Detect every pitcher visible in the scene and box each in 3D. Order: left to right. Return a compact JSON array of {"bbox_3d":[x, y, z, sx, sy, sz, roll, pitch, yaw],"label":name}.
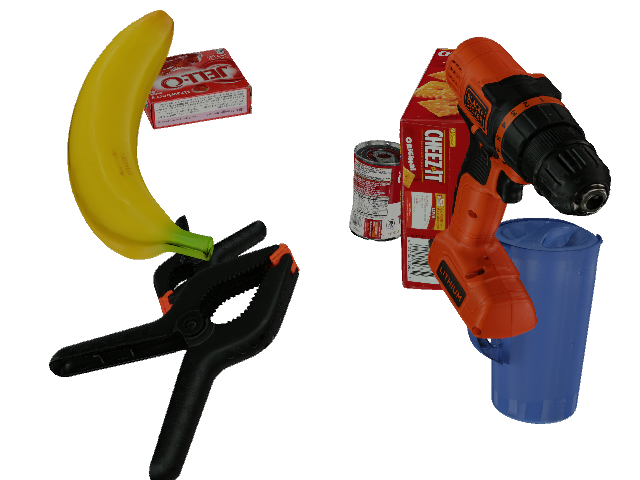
[{"bbox_3d":[0.263,0.101,1.326,0.149,0.243,0.144,6,19,18],"label":"pitcher"}]

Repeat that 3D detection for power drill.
[{"bbox_3d":[0.131,-0.024,0.741,0.057,0.188,0.184,-6,39,-15],"label":"power drill"}]

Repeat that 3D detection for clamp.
[{"bbox_3d":[-0.106,0.075,0.844,0.165,0.209,0.036,29,-24,35],"label":"clamp"},{"bbox_3d":[-0.134,0.025,1.247,0.120,0.039,0.171,-6,38,19],"label":"clamp"}]

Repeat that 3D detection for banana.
[{"bbox_3d":[-0.106,-0.057,0.592,0.069,0.198,0.037,-5,-39,-12],"label":"banana"}]

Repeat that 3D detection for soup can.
[{"bbox_3d":[0.070,-0.058,1.257,0.068,0.102,0.068,3,28,-2],"label":"soup can"}]

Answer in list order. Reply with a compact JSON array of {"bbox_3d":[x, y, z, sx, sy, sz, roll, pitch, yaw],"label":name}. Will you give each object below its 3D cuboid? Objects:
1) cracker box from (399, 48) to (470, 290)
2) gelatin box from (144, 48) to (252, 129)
[{"bbox_3d":[0.127,-0.073,1.003,0.072,0.164,0.213,4,27,15],"label":"cracker box"},{"bbox_3d":[-0.111,-0.131,0.914,0.089,0.030,0.073,-12,40,-17],"label":"gelatin box"}]
